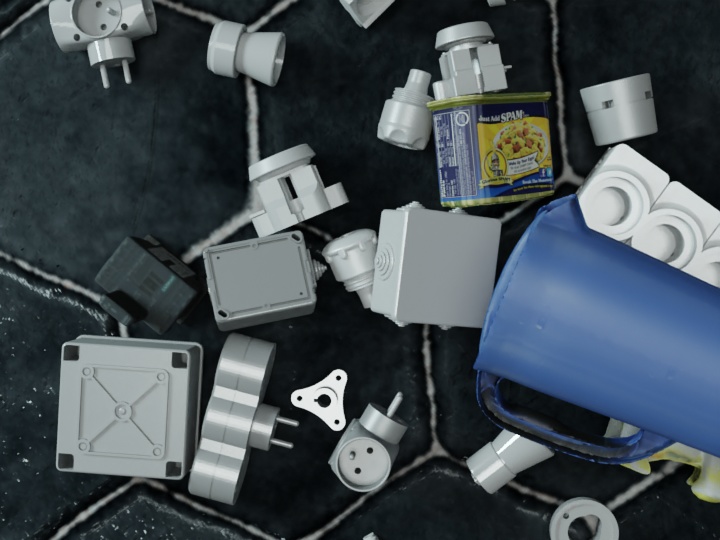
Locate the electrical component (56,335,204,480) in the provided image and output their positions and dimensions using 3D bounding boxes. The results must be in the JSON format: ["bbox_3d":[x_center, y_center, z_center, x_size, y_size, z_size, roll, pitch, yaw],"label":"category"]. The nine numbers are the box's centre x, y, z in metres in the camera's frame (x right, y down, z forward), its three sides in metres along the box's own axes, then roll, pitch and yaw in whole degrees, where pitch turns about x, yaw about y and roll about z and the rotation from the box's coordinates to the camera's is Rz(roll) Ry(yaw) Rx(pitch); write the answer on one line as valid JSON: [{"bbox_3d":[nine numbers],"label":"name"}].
[{"bbox_3d":[-0.189,0.112,0.890,0.109,0.056,0.108,4,92,3],"label":"electrical component"}]

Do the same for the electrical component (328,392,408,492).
[{"bbox_3d":[0.013,0.133,0.869,0.044,0.077,0.079,31,93,1],"label":"electrical component"}]

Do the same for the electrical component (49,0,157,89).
[{"bbox_3d":[-0.207,-0.190,0.886,0.077,0.044,0.079,-12,91,4],"label":"electrical component"}]

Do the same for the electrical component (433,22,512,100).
[{"bbox_3d":[0.088,-0.168,0.868,0.066,0.048,0.055,-11,92,-13],"label":"electrical component"}]

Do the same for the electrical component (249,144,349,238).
[{"bbox_3d":[-0.056,-0.067,0.876,0.078,0.058,0.057,-22,94,4],"label":"electrical component"}]

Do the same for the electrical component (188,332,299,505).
[{"bbox_3d":[-0.088,0.127,0.886,0.074,0.052,0.138,15,93,3],"label":"electrical component"}]

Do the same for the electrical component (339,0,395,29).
[{"bbox_3d":[0.022,-0.263,0.859,0.121,0.079,0.063,-44,67,4],"label":"electrical component"}]

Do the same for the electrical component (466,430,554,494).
[{"bbox_3d":[0.121,0.152,0.882,0.065,0.044,0.044,-39,90,9],"label":"electrical component"}]

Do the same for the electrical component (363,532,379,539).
[{"bbox_3d":[-0.015,0.271,0.883,0.096,0.062,0.061,-30,90,4],"label":"electrical component"}]

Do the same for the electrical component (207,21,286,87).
[{"bbox_3d":[-0.093,-0.177,0.880,0.055,0.045,0.045,13,93,3],"label":"electrical component"}]

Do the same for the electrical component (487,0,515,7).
[{"bbox_3d":[0.122,-0.242,0.861,0.055,0.066,0.048,-23,56,12],"label":"electrical component"}]

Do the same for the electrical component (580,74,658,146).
[{"bbox_3d":[0.209,-0.127,0.860,0.055,0.055,0.047,-13,95,4],"label":"electrical component"}]

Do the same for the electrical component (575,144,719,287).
[{"bbox_3d":[0.238,-0.021,0.858,0.150,0.062,0.089,36,94,1],"label":"electrical component"}]

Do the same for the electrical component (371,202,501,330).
[{"bbox_3d":[0.059,-0.002,0.860,0.100,0.048,0.099,6,92,-27],"label":"electrical component"}]

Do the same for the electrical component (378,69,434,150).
[{"bbox_3d":[0.041,-0.131,0.875,0.043,0.043,0.062,16,91,2],"label":"electrical component"}]

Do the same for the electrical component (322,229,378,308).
[{"bbox_3d":[0.000,0.000,0.882,0.048,0.048,0.062,-22,98,4],"label":"electrical component"}]

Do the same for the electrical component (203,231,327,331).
[{"bbox_3d":[-0.075,0.009,0.874,0.096,0.061,0.061,-11,79,-7],"label":"electrical component"}]
